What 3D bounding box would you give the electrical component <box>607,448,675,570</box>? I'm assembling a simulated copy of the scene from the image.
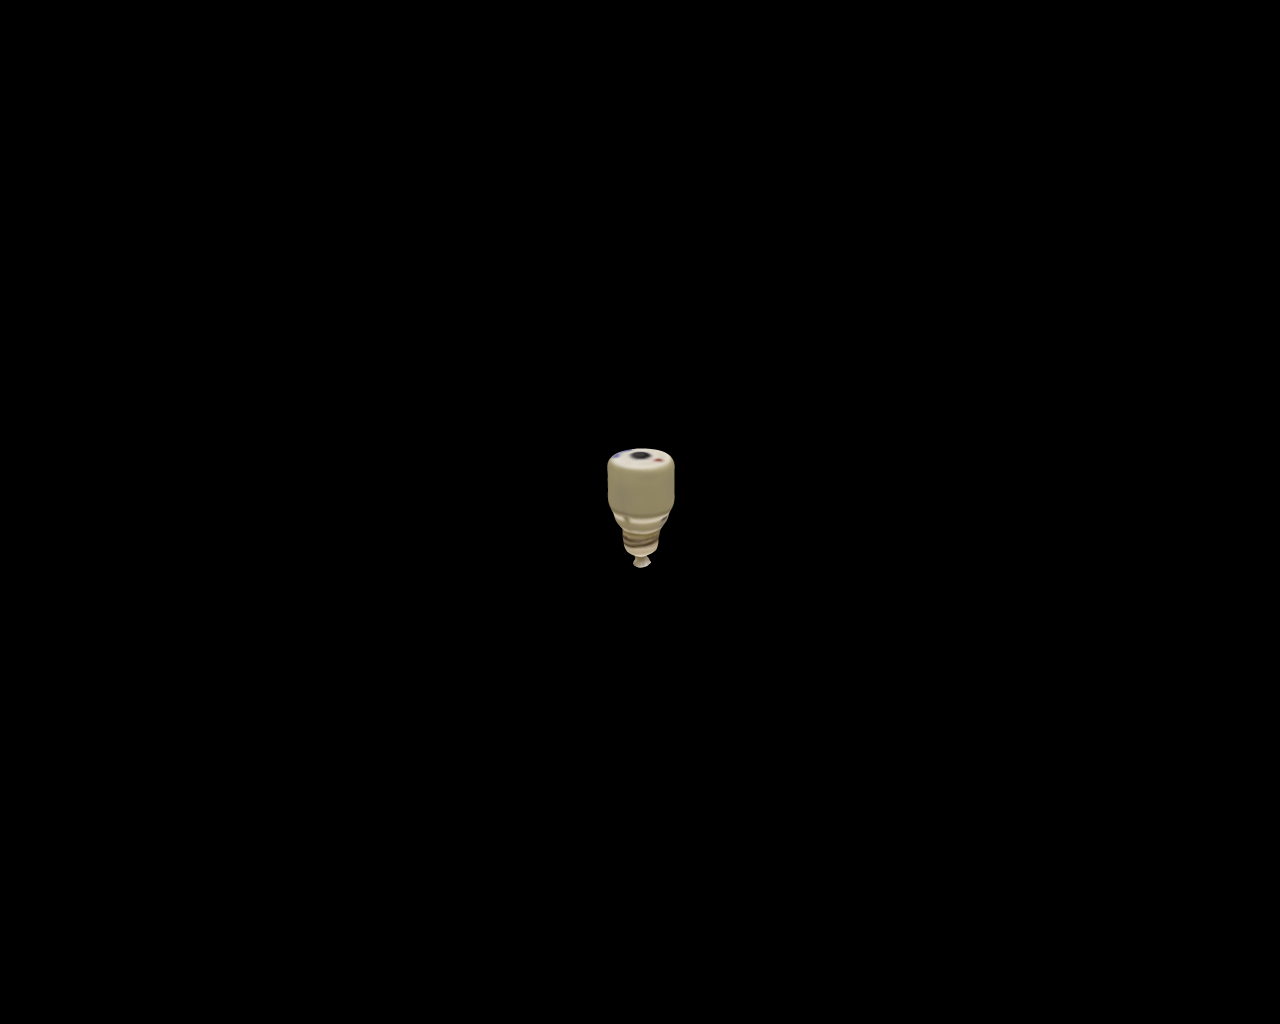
[{"bbox_3d":[0.001,-0.003,0.650,0.040,0.078,0.040,0,24,0],"label":"electrical component"}]
